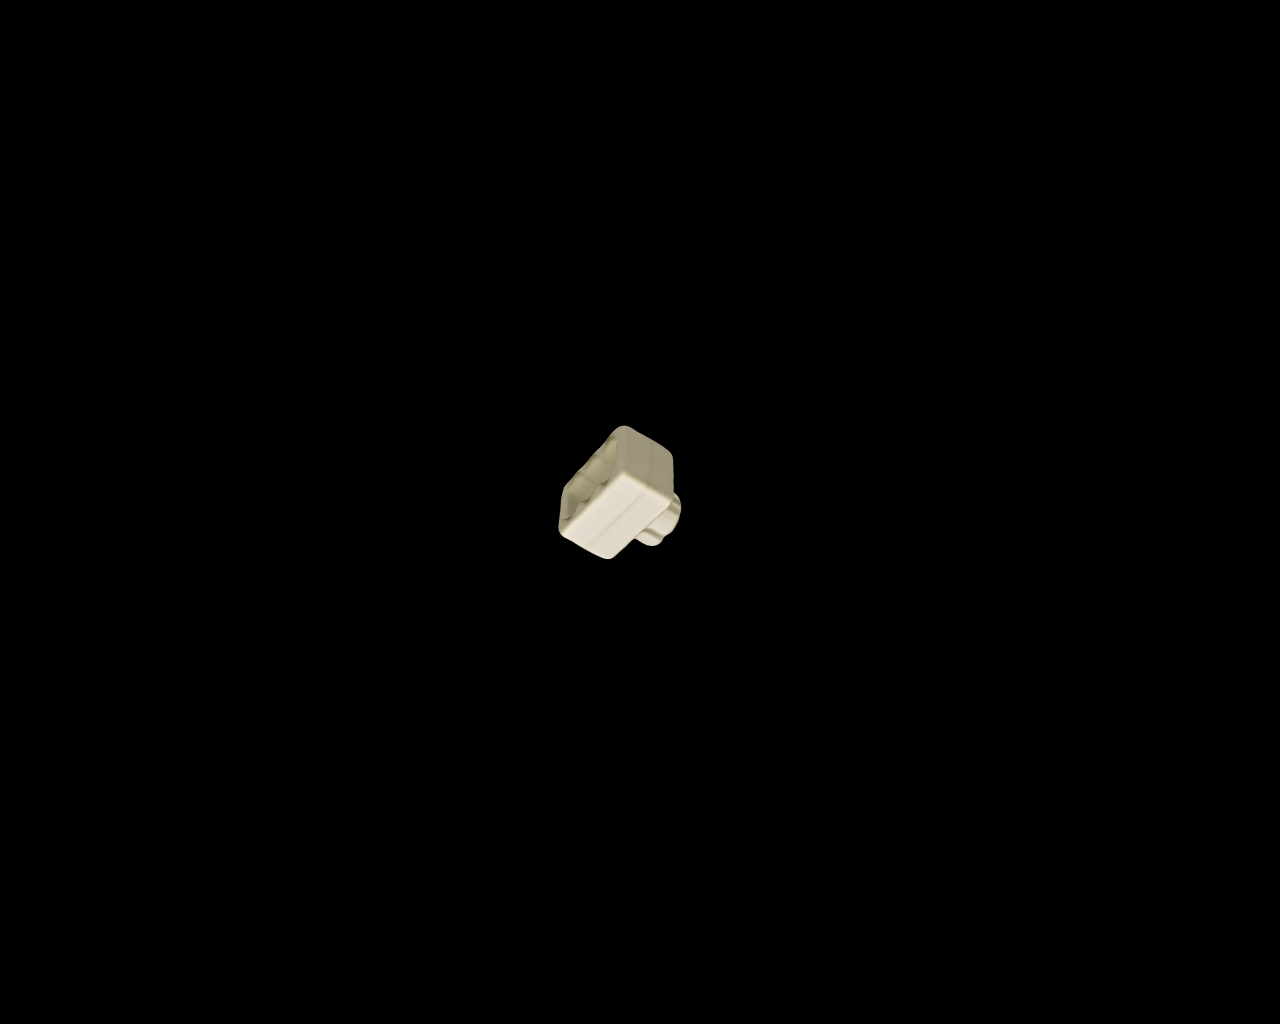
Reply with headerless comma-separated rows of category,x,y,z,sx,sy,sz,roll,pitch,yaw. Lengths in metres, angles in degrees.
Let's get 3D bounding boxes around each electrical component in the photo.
electrical component,0.001,-0.003,0.650,0.076,0.047,0.065,29,-54,-24
